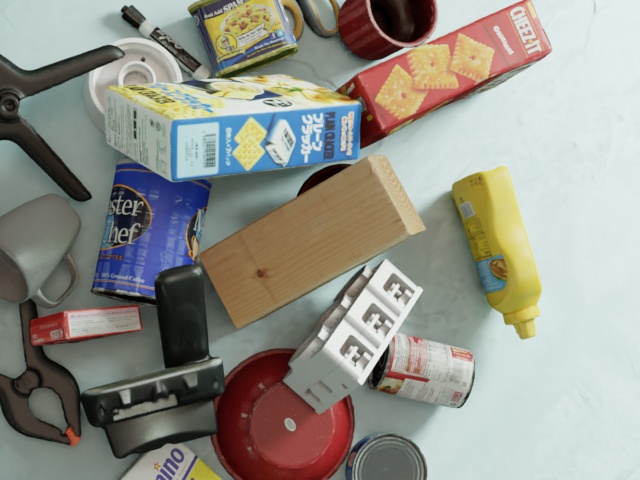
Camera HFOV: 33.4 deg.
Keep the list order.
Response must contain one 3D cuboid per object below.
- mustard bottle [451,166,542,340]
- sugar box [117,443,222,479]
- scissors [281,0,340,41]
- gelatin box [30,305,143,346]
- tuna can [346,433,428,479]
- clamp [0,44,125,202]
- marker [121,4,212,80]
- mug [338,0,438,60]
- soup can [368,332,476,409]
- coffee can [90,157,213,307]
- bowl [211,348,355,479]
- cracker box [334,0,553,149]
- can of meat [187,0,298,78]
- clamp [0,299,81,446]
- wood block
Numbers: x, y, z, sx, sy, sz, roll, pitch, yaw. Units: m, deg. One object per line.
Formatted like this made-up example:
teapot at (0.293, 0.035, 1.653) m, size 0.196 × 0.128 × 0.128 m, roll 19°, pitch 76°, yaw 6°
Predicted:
mustard bottle at (0.204, 0.018, 1.192) m, size 0.058 × 0.096 × 0.191 m, roll -15°, pitch 87°, yaw -16°
sugar box at (-0.128, 0.289, 1.109) m, size 0.176 × 0.048 × 0.093 m, roll 44°, pitch 74°, yaw -6°
scissors at (-0.053, -0.307, 1.217) m, size 0.096 × 0.016 × 0.202 m, roll -38°, pitch 92°, yaw -14°
gelatin box at (-0.237, 0.087, 1.080) m, size 0.089 × 0.073 × 0.030 m, roll -4°, pitch 83°, yaw -43°
tuna can at (0.072, 0.254, 1.165) m, size 0.086 × 0.034 × 0.086 m, roll 2°, pitch 83°, yaw -13°
clamp at (-0.310, -0.127, 1.077) m, size 0.209 × 0.036 × 0.164 m, roll 5°, pitch 100°, yaw -16°
marker at (-0.170, -0.217, 1.177) m, size 0.121 × 0.020 × 0.020 m, roll 40°, pitch 76°, yaw -5°
mug at (0.076, -0.260, 1.200) m, size 0.093 × 0.082 × 0.117 m, roll 29°, pitch 72°, yaw -21°
soup can at (0.111, 0.142, 1.171) m, size 0.102 × 0.069 × 0.068 m, roll 14°, pitch 80°, yaw -11°
coffee can at (-0.173, -0.005, 1.106) m, size 0.102 × 0.103 × 0.140 m, roll 12°, pitch 81°, yaw -11°
bowl at (-0.034, 0.195, 1.138) m, size 0.162 × 0.055 × 0.162 m, roll 2°, pitch 82°, yaw -12°
cracker box at (0.121, -0.173, 1.163) m, size 0.213 × 0.164 × 0.072 m, roll -25°, pitch 92°, yaw -14°
can of meat at (-0.083, -0.231, 1.172) m, size 0.102 × 0.057 × 0.084 m, roll -21°, pitch 90°, yaw 0°
clamp at (-0.297, 0.135, 1.095) m, size 0.171 × 0.039 × 0.120 m, roll 43°, pitch 81°, yaw -7°
wood block at (-0.008, 0.001, 1.100) m, size 0.206 × 0.090 × 0.091 m, roll -29°, pitch 86°, yaw 16°
